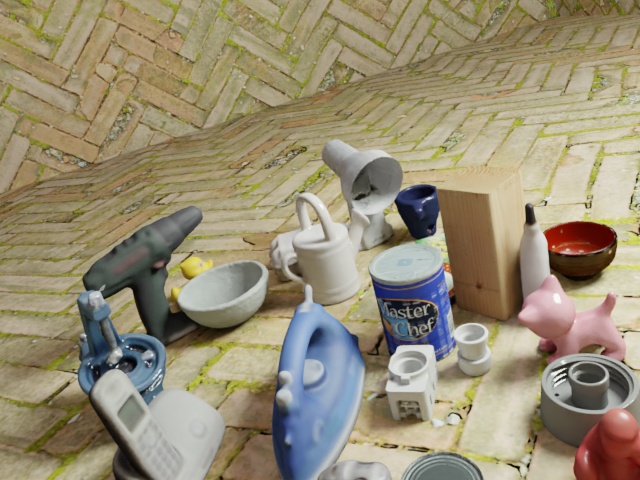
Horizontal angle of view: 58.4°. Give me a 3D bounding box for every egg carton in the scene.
[{"bbox_3d":[-0.027,0.022,1.134,0.150,0.069,0.107,-16,24,-2],"label":"egg carton"}]

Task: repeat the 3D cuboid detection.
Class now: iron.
[{"bbox_3d":[-0.019,0.175,0.718,0.118,0.142,0.258,-9,25,14],"label":"iron"}]

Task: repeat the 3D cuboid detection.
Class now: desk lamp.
[{"bbox_3d":[0.076,-0.090,1.138,0.118,0.214,0.202,-25,26,-20],"label":"desk lamp"}]

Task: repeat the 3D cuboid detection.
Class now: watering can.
[{"bbox_3d":[0.008,0.003,1.004,0.100,0.194,0.173,6,32,39],"label":"watering can"}]

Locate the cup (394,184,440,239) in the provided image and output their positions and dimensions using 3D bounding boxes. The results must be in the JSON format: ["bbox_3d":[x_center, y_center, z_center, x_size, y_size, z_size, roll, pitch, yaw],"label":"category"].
[{"bbox_3d":[0.197,-0.045,1.117,0.091,0.095,0.118,-10,25,12],"label":"cup"}]

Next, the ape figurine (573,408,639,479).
[{"bbox_3d":[0.283,0.201,0.546,0.077,0.092,0.076,-2,28,28],"label":"ape figurine"}]

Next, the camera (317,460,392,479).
[{"bbox_3d":[-0.003,0.278,0.539,0.136,0.101,0.143,-7,26,17],"label":"camera"}]

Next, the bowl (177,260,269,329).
[{"bbox_3d":[-0.164,0.108,1.025,0.167,0.075,0.167,-13,25,6],"label":"bowl"}]

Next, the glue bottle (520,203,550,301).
[{"bbox_3d":[0.303,0.026,0.808,0.037,0.173,0.078,-3,27,25],"label":"glue bottle"}]

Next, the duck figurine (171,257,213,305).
[{"bbox_3d":[-0.248,0.077,1.127,0.105,0.086,0.077,-24,26,-19],"label":"duck figurine"}]

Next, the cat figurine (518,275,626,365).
[{"bbox_3d":[0.310,0.098,0.719,0.127,0.118,0.067,-12,25,8],"label":"cat figurine"}]

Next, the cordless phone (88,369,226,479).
[{"bbox_3d":[-0.196,0.213,0.687,0.094,0.185,0.147,-8,26,17],"label":"cordless phone"}]

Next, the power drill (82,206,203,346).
[{"bbox_3d":[-0.283,0.072,1.010,0.230,0.209,0.075,-28,27,-25],"label":"power drill"}]

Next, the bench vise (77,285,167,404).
[{"bbox_3d":[-0.315,0.162,0.821,0.206,0.220,0.122,0,29,30],"label":"bench vise"}]
